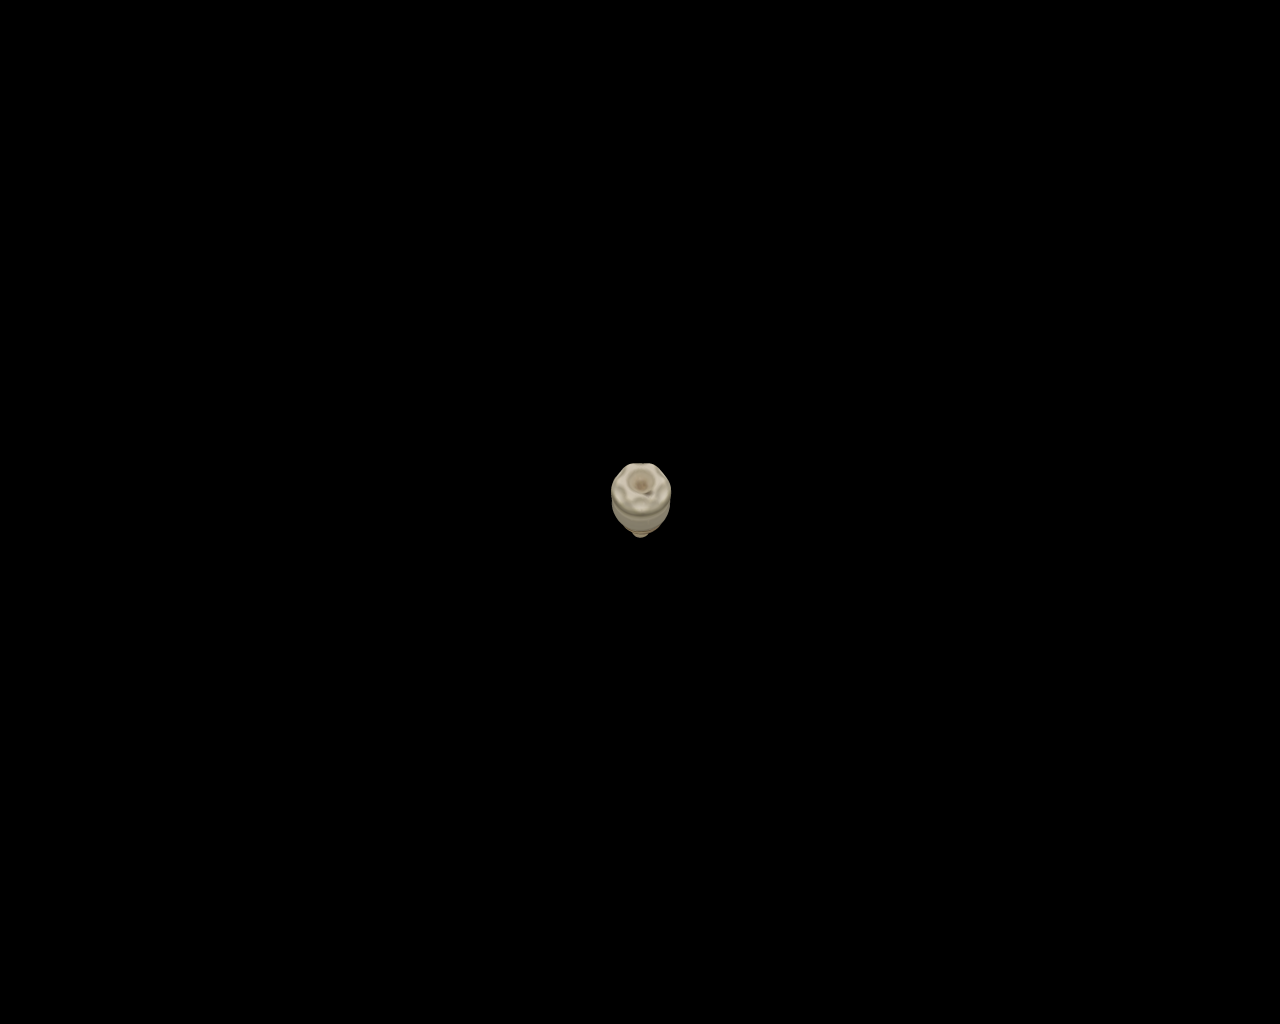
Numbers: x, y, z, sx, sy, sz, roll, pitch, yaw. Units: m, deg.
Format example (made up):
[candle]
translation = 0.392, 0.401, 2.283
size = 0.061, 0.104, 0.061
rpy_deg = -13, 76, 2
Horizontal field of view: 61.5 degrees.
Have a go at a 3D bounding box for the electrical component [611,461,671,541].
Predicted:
[electrical component]
translation = 0.001, -0.003, 0.650
size = 0.035, 0.035, 0.061
rpy_deg = 0, -32, 0
